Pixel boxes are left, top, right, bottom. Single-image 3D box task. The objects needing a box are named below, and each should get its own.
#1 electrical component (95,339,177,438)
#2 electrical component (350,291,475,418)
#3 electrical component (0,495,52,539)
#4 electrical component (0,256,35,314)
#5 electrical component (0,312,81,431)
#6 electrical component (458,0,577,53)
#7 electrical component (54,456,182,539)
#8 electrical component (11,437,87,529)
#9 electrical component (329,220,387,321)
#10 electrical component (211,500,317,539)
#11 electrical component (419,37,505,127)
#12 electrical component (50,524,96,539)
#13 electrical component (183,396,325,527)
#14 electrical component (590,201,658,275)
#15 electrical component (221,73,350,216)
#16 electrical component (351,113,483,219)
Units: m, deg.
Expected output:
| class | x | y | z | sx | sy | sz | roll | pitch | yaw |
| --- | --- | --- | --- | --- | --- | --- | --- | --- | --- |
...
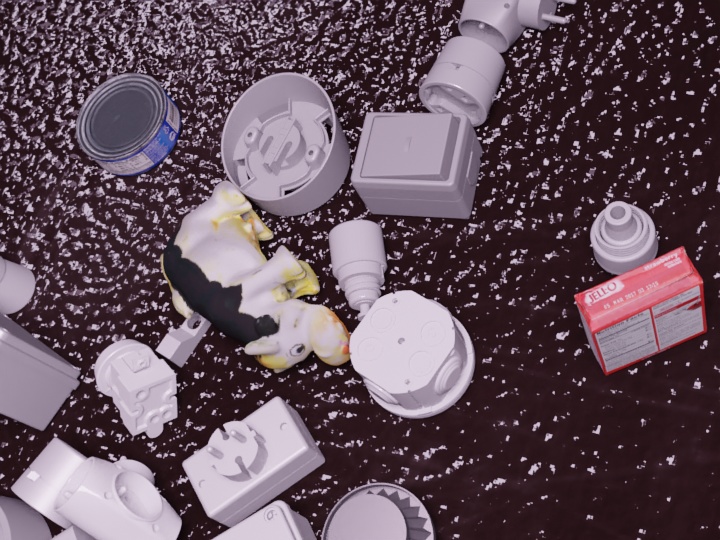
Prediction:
| class | x | y | z | sx | sy | sz | roll | pitch | yaw |
| --- | --- | --- | --- | --- | --- | --- | --- | --- | --- |
| electrical component | -0.166 | 0.084 | 0.798 | 0.048 | 0.066 | 0.055 | -21 | 44 | -31 |
| electrical component | 0.035 | 0.057 | 0.739 | 0.080 | 0.051 | 0.080 | -8 | 63 | 16 |
| electrical component | -0.284 | 0.211 | 0.775 | 0.108 | 0.060 | 0.108 | -8 | 63 | 16 |
| electrical component | -0.302 | 0.004 | 0.878 | 0.044 | 0.065 | 0.044 | -8 | 63 | 16 |
| electrical component | -0.288 | 0.063 | 0.820 | 0.109 | 0.108 | 0.056 | 29 | 80 | 29 |
| electrical component | 0.128 | -0.209 | 0.837 | 0.079 | 0.043 | 0.077 | 20 | 74 | 27 |
| electrical component | -0.166 | 0.160 | 0.755 | 0.044 | 0.077 | 0.079 | -44 | 18 | 18 |
| electrical component | -0.216 | 0.155 | 0.782 | 0.055 | 0.055 | 0.047 | 27 | 73 | 28 |
| electrical component | 0.000 | 0.000 | 0.786 | 0.040 | 0.040 | 0.078 | -14 | 62 | 13 |
| electrical component | -0.067 | 0.225 | 0.693 | 0.109 | 0.056 | 0.108 | -32 | 60 | 3 |
| electrical component | 0.079 | -0.144 | 0.819 | 0.055 | 0.055 | 0.047 | 16 | 68 | 26 |
| electrical component | -0.187 | 0.227 | 0.739 | 0.056 | 0.050 | 0.089 | -33 | 59 | 4 |
| electrical component | -0.080 | 0.126 | 0.733 | 0.083 | 0.075 | 0.047 | -35 | 59 | 1 |
| electrical component | 0.176 | -0.024 | 0.721 | 0.043 | 0.062 | 0.043 | -8 | 63 | 16 |
| electrical component | -0.057 | -0.094 | 0.837 | 0.099 | 0.064 | 0.099 | -8 | 63 | 16 |
| electrical component | 0.036 | -0.080 | 0.799 | 0.096 | 0.061 | 0.061 | 4 | 67 | 21 |
